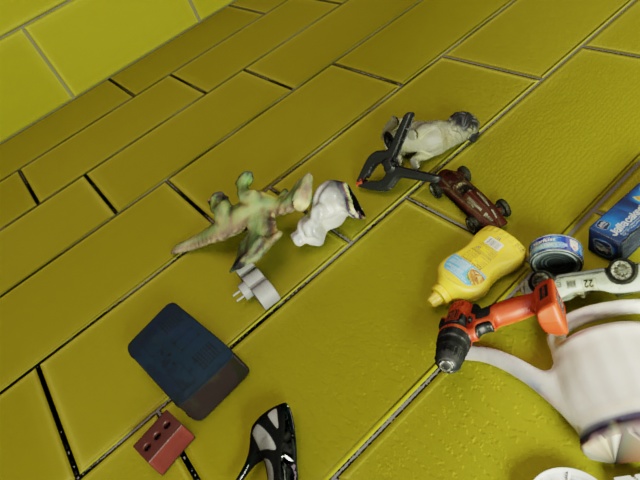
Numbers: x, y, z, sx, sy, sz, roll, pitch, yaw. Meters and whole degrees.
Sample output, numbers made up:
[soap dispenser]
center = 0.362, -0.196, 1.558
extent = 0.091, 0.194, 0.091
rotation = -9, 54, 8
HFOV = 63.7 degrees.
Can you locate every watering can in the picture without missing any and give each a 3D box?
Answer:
[watering can]
center = 0.370, 0.196, 0.716
extent = 0.345, 0.102, 0.230
rotation = -20, 39, 23

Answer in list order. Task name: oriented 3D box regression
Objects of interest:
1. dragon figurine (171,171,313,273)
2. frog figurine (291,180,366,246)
[dragon figurine]
center = -0.176, -0.023, 1.134
extent = 0.408, 0.120, 0.248
rotation = -36, 30, 11
[frog figurine]
center = 0.003, -0.056, 1.117
extent = 0.158, 0.122, 0.139
rotation = -23, 9, 14
